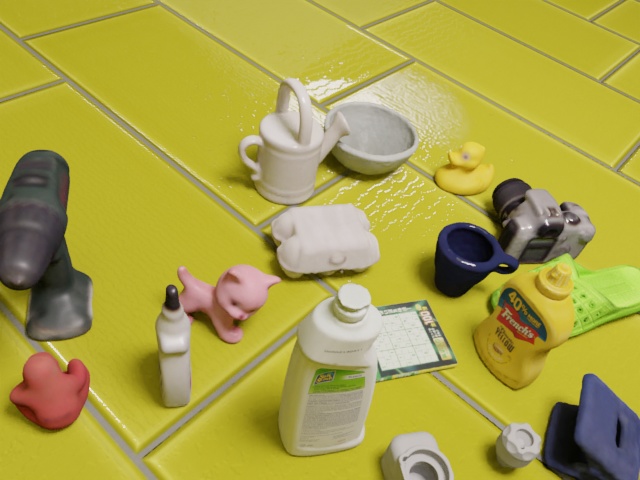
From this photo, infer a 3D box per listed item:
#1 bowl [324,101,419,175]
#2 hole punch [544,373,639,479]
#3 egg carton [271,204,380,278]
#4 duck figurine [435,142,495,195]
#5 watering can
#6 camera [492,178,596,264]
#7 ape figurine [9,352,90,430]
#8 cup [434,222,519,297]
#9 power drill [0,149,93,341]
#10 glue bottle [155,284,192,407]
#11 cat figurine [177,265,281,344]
[{"bbox_3d":[0.083,-0.166,1.001,0.167,0.075,0.167,7,46,-6],"label":"bowl"},{"bbox_3d":[0.331,0.226,0.669,0.101,0.091,0.109,24,47,11],"label":"hole punch"},{"bbox_3d":[0.008,0.003,0.825,0.150,0.069,0.107,-5,48,-17],"label":"egg carton"},{"bbox_3d":[0.261,-0.131,0.999,0.105,0.086,0.077,0,47,-12],"label":"duck figurine"},{"bbox_3d":[-0.039,-0.160,0.883,0.100,0.194,0.173,39,51,24],"label":"watering can"},{"bbox_3d":[0.349,-0.043,0.924,0.143,0.101,0.136,-2,47,-14],"label":"camera"},{"bbox_3d":[-0.284,0.151,0.601,0.078,0.092,0.076,-8,49,-20],"label":"ape figurine"},{"bbox_3d":[0.213,0.040,0.818,0.117,0.095,0.092,18,46,5],"label":"cup"},{"bbox_3d":[-0.307,0.017,0.642,0.076,0.208,0.229,-5,48,-17],"label":"power drill"},{"bbox_3d":[-0.157,0.107,0.615,0.037,0.173,0.078,-4,48,-16],"label":"glue bottle"},{"bbox_3d":[-0.117,0.064,0.704,0.127,0.118,0.067,16,45,3],"label":"cat figurine"}]
